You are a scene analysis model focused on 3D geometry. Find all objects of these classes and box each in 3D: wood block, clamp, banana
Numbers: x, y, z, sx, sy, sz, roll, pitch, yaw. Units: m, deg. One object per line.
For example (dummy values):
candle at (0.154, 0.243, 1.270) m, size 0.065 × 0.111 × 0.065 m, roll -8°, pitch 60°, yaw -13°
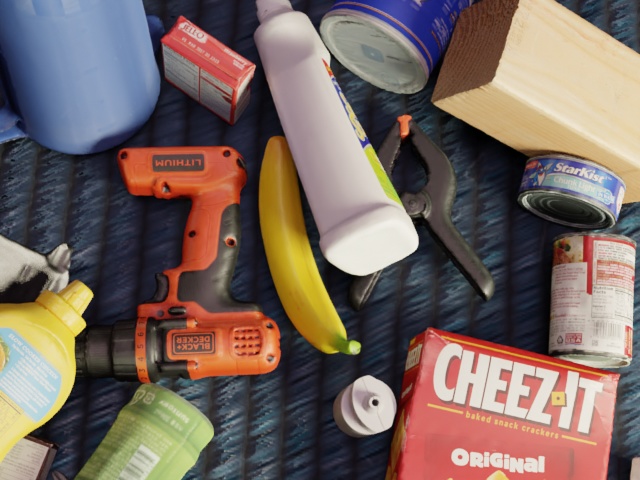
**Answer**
wood block at (0.207, -0.113, 0.873) m, size 0.205 × 0.091 × 0.090 m, roll 25°, pitch 76°, yaw -23°
clamp at (0.069, -0.018, 0.898) m, size 0.120 × 0.039 × 0.171 m, roll -12°, pitch 71°, yaw -6°
banana at (-0.015, 0.013, 0.867) m, size 0.037 × 0.070 × 0.198 m, roll -3°, pitch 63°, yaw -42°

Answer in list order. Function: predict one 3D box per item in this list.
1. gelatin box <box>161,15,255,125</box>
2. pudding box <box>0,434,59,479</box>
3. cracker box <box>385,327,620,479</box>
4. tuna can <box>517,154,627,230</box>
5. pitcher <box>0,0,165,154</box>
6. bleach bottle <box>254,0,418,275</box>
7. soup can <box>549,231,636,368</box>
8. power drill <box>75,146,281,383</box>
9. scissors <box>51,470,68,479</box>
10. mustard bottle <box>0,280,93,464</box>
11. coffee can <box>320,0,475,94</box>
gelatin box at (-0.092, -0.139, 0.881) m, size 0.073 × 0.089 × 0.030 m, roll 34°, pitch 75°, yaw 2°
pudding box at (-0.262, 0.193, 0.809) m, size 0.090 × 0.039 × 0.113 m, roll 21°, pitch 77°, yaw -3°
cracker box at (0.135, 0.192, 0.838) m, size 0.164 × 0.072 × 0.213 m, roll 14°, pitch 75°, yaw -4°
tuna can at (0.210, -0.039, 0.894) m, size 0.086 × 0.086 × 0.033 m, roll 19°, pitch 77°, yaw -2°
pitcher at (-0.201, -0.164, 0.795) m, size 0.145 × 0.243 × 0.149 m, roll 8°, pitch 71°, yaw -2°
bleach bottle at (-0.001, -0.099, 0.866) m, size 0.068 × 0.102 × 0.251 m, roll -27°, pitch 69°, yaw 11°
soup can at (0.225, 0.050, 0.884) m, size 0.068 × 0.068 × 0.102 m, roll 7°, pitch 76°, yaw -5°
power drill at (-0.126, 0.021, 0.857) m, size 0.184 × 0.057 × 0.187 m, roll -2°, pitch 78°, yaw -2°
scissors at (-0.133, 0.261, 0.819) m, size 0.096 × 0.016 × 0.202 m, roll -16°, pitch 79°, yaw -12°
mustard bottle at (-0.236, 0.104, 0.776) m, size 0.191 × 0.058 × 0.096 m, roll -49°, pitch 116°, yaw -18°
coffee can at (0.078, -0.212, 0.911) m, size 0.103 × 0.103 × 0.140 m, roll 31°, pitch 75°, yaw 1°
